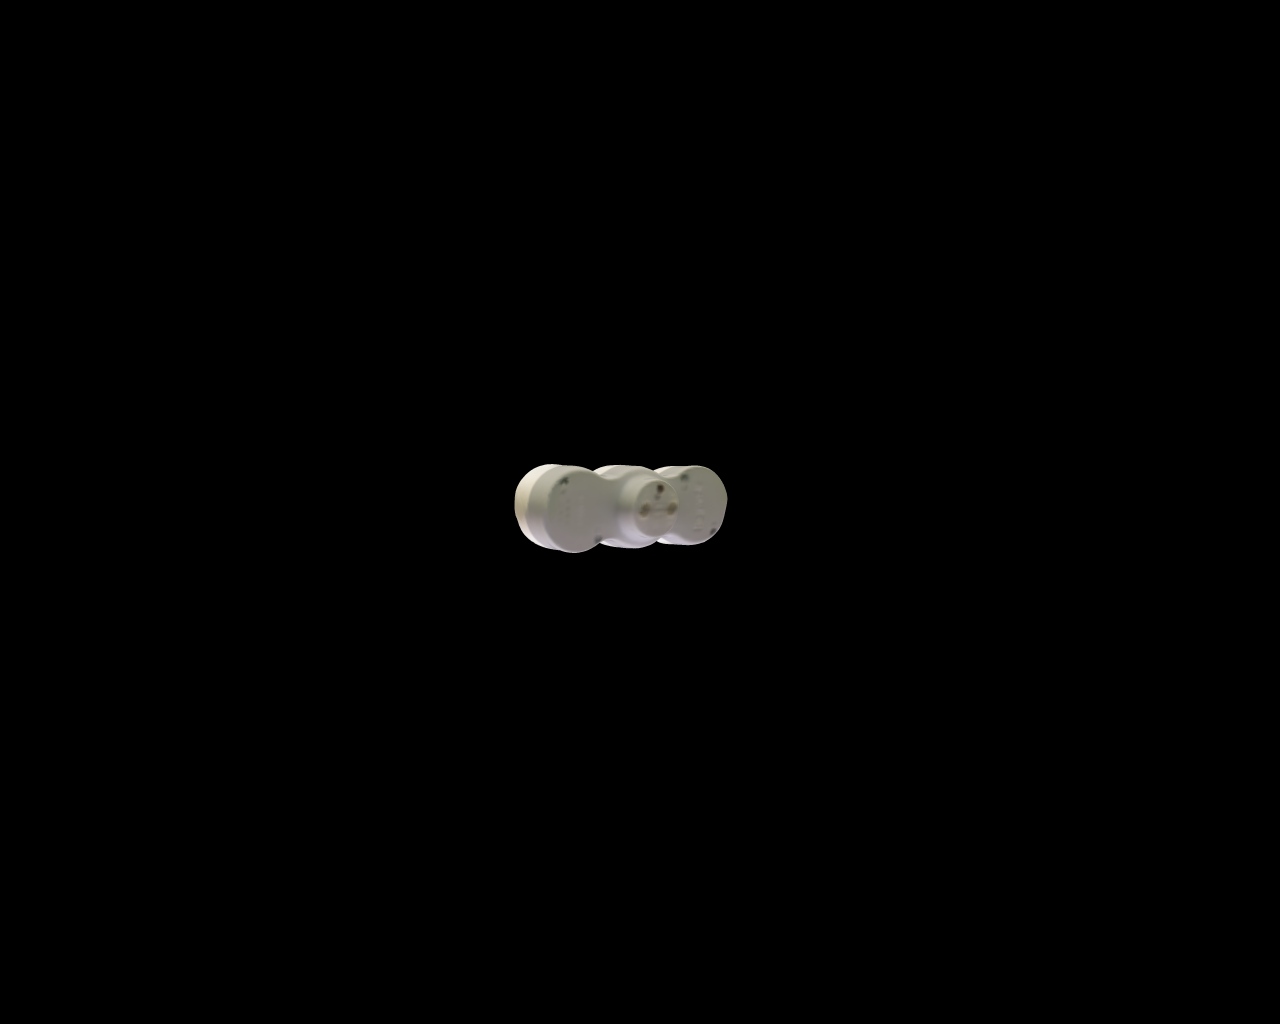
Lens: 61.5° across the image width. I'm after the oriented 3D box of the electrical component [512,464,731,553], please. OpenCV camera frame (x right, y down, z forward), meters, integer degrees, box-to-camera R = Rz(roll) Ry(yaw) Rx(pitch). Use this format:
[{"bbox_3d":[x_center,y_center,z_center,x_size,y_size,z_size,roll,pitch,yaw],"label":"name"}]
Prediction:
[{"bbox_3d":[0.001,-0.003,0.650,0.138,0.052,0.073,-1,3,-34],"label":"electrical component"}]
